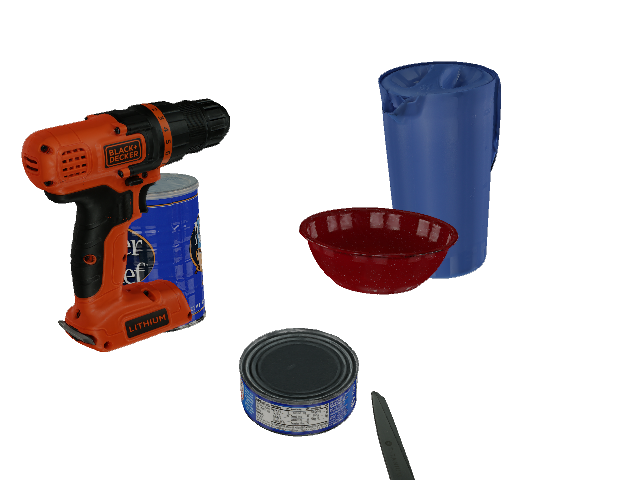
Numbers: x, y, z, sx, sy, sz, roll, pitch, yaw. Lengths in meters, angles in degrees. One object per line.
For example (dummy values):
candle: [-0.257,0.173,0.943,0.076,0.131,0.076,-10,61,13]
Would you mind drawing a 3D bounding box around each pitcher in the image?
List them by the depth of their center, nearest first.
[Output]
pitcher: [0.148,-0.086,1.266,0.149,0.243,0.145,-4,25,2]

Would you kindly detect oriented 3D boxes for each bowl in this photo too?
bowl: [0.058,0.014,1.085,0.162,0.055,0.162,2,17,-1]

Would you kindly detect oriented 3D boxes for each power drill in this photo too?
power drill: [-0.147,-0.017,0.862,0.184,0.188,0.057,-18,26,-39]

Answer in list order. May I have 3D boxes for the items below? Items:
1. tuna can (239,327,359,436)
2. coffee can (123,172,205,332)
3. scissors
tuna can: [-0.015,0.101,0.769,0.086,0.034,0.086,0,31,0]
coffee can: [-0.169,0.011,1.066,0.103,0.140,0.103,-2,14,0]
scissors: [0.069,0.154,0.597,0.096,0.016,0.201,7,31,3]
